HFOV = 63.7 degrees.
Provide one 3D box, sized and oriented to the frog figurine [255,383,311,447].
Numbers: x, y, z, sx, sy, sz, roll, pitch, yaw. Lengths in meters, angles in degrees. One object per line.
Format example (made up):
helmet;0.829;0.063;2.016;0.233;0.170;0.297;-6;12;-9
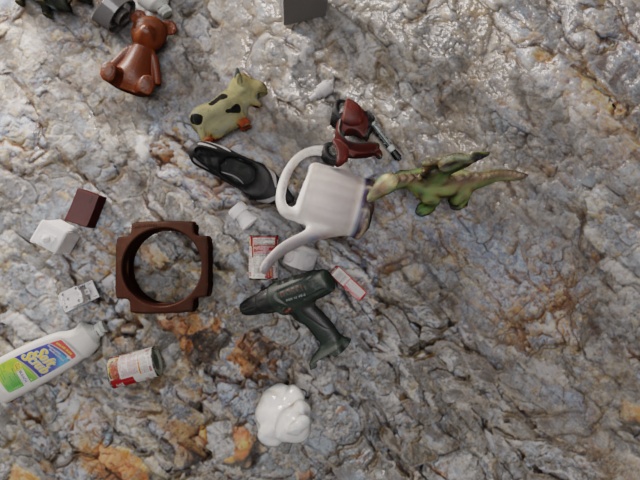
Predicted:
frog figurine;-0.080;0.379;1.098;0.123;0.159;0.138;41;86;1

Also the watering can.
watering can;0.003;-0.057;1.142;0.224;0.102;0.355;16;63;-2

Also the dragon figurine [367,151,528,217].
dragon figurine;0.297;-0.138;1.126;0.410;0.241;0.123;-12;84;-2
